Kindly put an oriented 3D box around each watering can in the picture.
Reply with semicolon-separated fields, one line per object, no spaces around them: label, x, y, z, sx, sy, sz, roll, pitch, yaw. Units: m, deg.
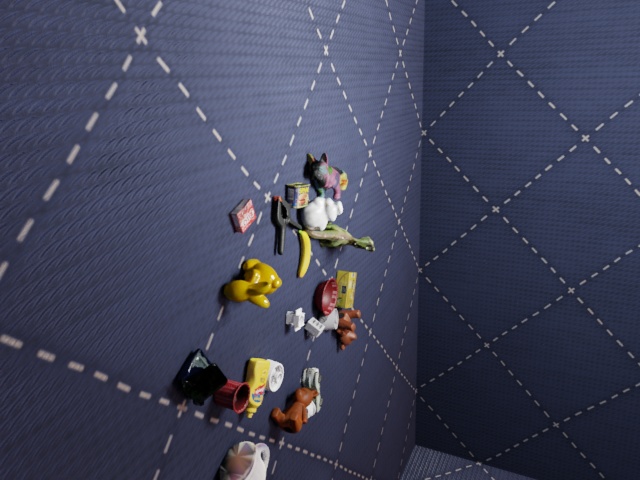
watering can;-0.263;0.814;1.677;0.355;0.104;0.219;-59;144;-42

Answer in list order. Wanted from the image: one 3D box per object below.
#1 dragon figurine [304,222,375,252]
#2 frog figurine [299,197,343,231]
dragon figurine;0.114;-0.002;2.158;0.410;0.243;0.122;1;100;-67
frog figurine;0.006;-0.100;1.992;0.124;0.160;0.135;-30;123;-57
